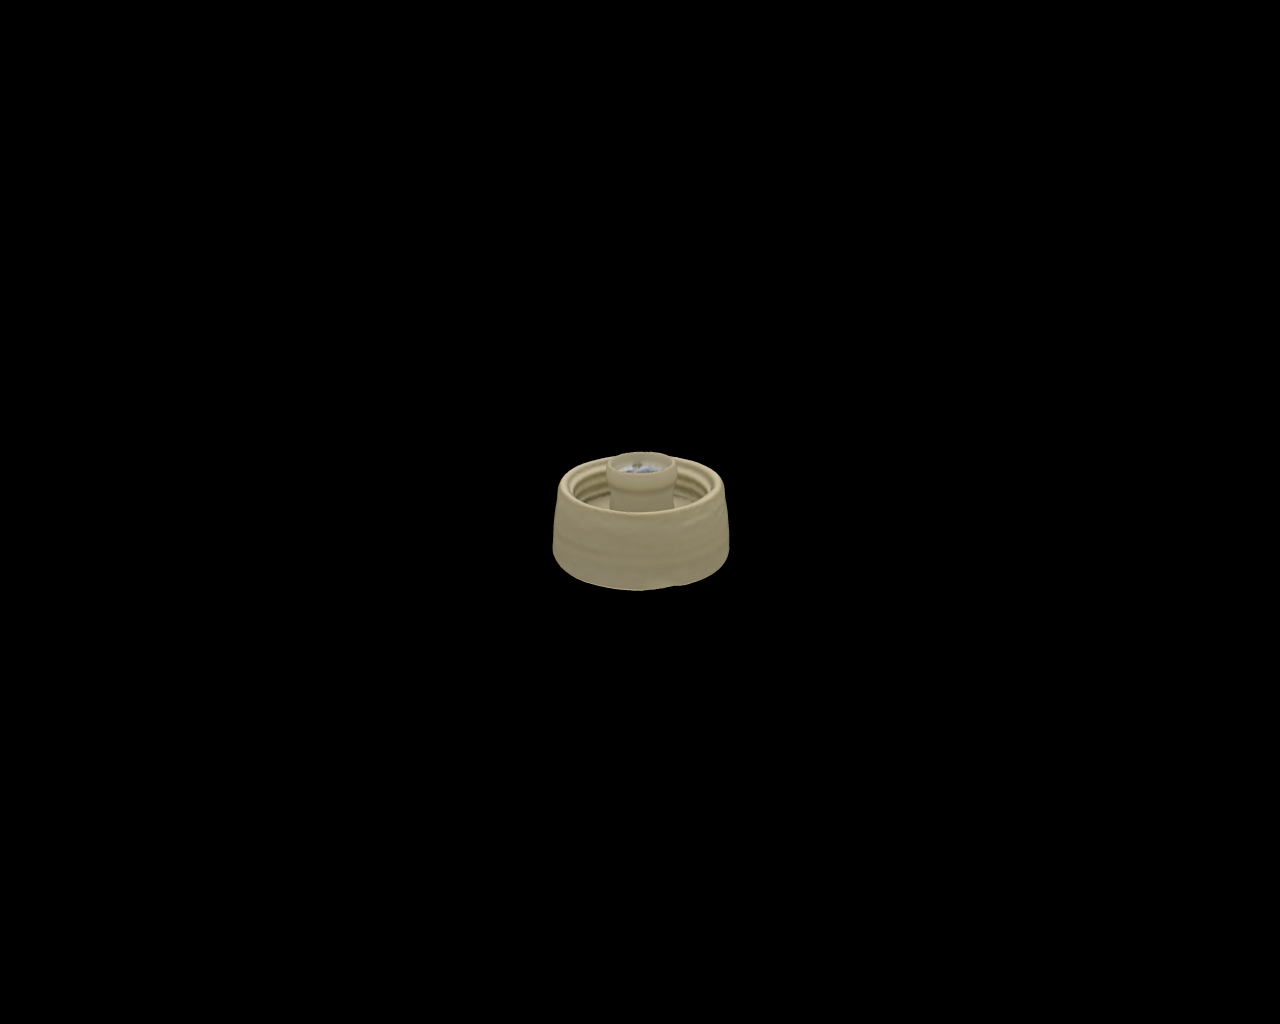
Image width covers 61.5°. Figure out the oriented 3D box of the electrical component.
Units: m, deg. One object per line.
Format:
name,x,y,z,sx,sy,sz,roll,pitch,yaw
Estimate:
electrical component,0.001,-0.003,0.650,0.108,0.060,0.108,0,23,0
